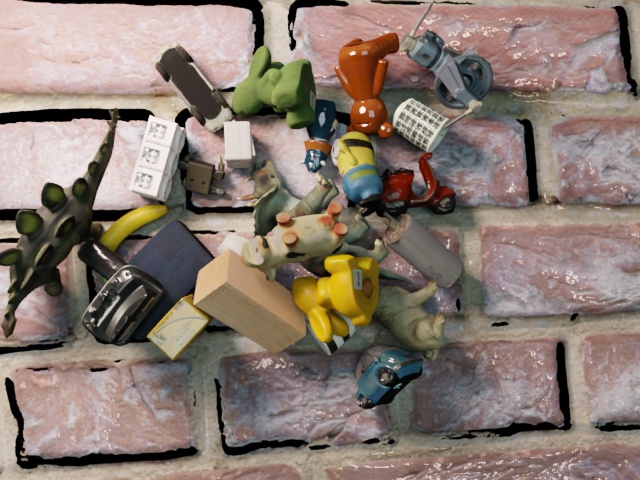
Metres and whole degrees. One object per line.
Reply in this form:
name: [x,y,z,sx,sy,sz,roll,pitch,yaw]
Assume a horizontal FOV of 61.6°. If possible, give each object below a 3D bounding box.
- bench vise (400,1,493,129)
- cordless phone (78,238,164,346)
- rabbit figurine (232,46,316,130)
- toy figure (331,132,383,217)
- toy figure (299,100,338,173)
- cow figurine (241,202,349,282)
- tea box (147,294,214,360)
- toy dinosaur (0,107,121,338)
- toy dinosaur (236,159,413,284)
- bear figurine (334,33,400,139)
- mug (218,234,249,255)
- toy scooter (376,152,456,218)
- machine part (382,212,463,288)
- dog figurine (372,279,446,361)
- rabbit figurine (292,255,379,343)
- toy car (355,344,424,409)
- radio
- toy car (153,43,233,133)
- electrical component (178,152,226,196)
bench vise: [0.267,-0.333,1.084,0.223,0.241,0.129,32,122,-30]
cordless phone: [-0.401,0.094,1.001,0.184,0.088,0.146,37,86,8]
rabbit figurine: [-0.104,-0.308,1.086,0.170,0.121,0.159,-5,76,19]
toy figure: [0.082,-0.137,1.090,0.089,0.082,0.180,-7,59,-26]
toy figure: [0.000,-0.214,1.125,0.058,0.064,0.154,8,93,-44]
cow figurine: [-0.050,0.007,0.989,0.195,0.127,0.085,-14,58,-12]
tea box: [-0.258,0.161,1.028,0.068,0.169,0.098,43,86,-1]
toy dinosaur: [-0.481,-0.029,0.999,0.105,0.198,0.471,27,87,-8]
toy dinosaur: [0.001,-0.001,1.094,0.192,0.131,0.404,-38,100,11]
bear figurine: [0.107,-0.315,1.123,0.132,0.120,0.195,-45,126,-45]
mug: [-0.159,0.045,1.094,0.107,0.081,0.109,34,90,6]
toy scooter: [0.195,-0.117,1.134,0.184,0.075,0.135,-4,86,-8]
machine part: [0.213,0.025,1.106,0.243,0.079,0.079,39,85,-22]
dog figurine: [0.143,0.162,1.088,0.191,0.121,0.172,-5,62,-8]
rabbit figurine: [0.024,0.109,1.026,0.173,0.122,0.162,-6,91,33]
toy car: [0.127,0.267,1.097,0.109,0.161,0.103,1,46,-43]
radio: [-0.323,0.080,1.075,0.131,0.073,0.229,44,86,-4]
toy car: [-0.261,-0.312,1.103,0.073,0.056,0.201,-39,91,0]
electrical component: [-0.241,-0.138,1.106,0.102,0.045,0.078,9,115,-3]
